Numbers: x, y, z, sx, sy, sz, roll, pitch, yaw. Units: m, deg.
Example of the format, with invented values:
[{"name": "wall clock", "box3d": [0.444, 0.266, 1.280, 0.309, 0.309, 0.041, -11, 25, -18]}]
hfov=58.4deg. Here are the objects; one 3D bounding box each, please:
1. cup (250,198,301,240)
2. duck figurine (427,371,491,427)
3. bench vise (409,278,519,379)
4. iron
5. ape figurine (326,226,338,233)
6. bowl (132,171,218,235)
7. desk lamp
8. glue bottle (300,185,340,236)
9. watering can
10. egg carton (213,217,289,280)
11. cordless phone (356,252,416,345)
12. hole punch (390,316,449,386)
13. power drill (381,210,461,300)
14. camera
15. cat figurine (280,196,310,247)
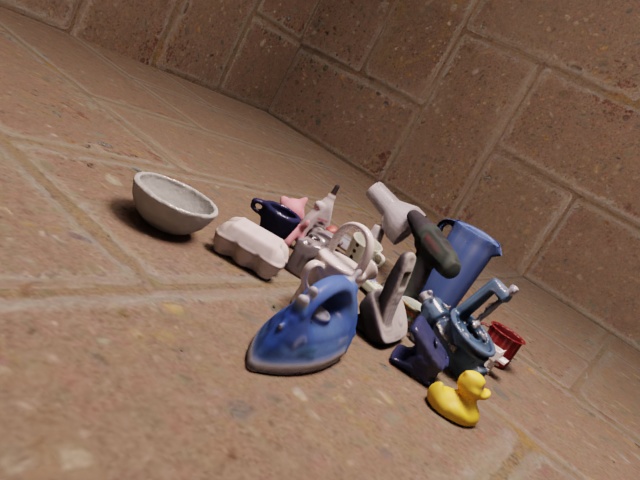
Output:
[{"name": "cup", "box3d": [-0.114, -0.034, 1.279, 0.118, 0.095, 0.091, 27, 14, -9]}, {"name": "duck figurine", "box3d": [0.241, 0.259, 0.974, 0.105, 0.086, 0.077, 26, 14, -13]}, {"name": "bench vise", "box3d": [0.288, 0.152, 1.165, 0.207, 0.219, 0.122, 35, 15, 23]}, {"name": "iron", "box3d": [-0.010, 0.113, 0.874, 0.118, 0.141, 0.259, 34, 15, 18]}, {"name": "ape figurine", "box3d": [0.013, 0.005, 1.399, 0.076, 0.092, 0.077, 16, 19, -43]}, {"name": "bowl", "box3d": [-0.281, -0.057, 1.074, 0.167, 0.074, 0.167, 28, 14, -7]}, {"name": "desk lamp", "box3d": [0.164, -0.041, 1.606, 0.202, 0.213, 0.118, 34, 15, 19]}, {"name": "glue bottle", "box3d": [0.004, -0.067, 1.463, 0.078, 0.173, 0.037, 17, 19, -41]}, {"name": "watering can", "box3d": [0.037, 0.056, 1.058, 0.100, 0.194, 0.173, 34, 15, 18]}, {"name": "egg carton", "box3d": [-0.133, 0.013, 1.128, 0.150, 0.069, 0.107, 29, 14, 0]}, {"name": "cordless phone", "box3d": [0.153, 0.108, 1.122, 0.094, 0.185, 0.148, 35, 15, 22]}, {"name": "hole punch", "box3d": [0.198, 0.204, 1.070, 0.101, 0.091, 0.109, 32, 14, 11]}, {"name": "power drill", "box3d": [0.245, 0.055, 1.440, 0.076, 0.208, 0.228, 18, 18, -38]}, {"name": "camera", "box3d": [0.016, 0.041, 1.259, 0.136, 0.101, 0.143, 32, 14, 9]}, {"name": "cat figurine", "box3d": [-0.063, -0.051, 1.390, 0.067, 0.117, 0.127, 19, 17, -36]}]
